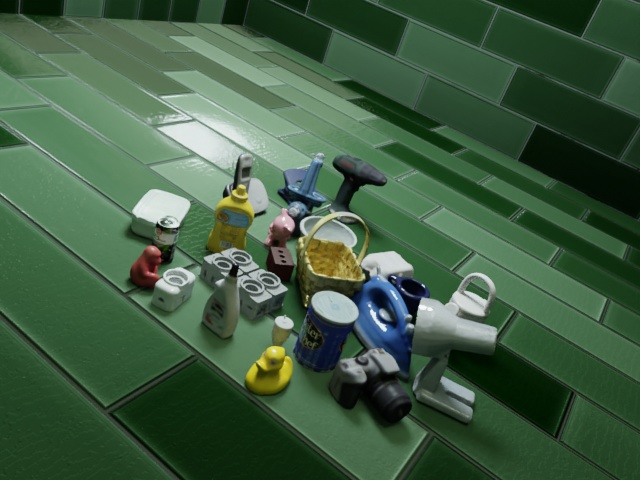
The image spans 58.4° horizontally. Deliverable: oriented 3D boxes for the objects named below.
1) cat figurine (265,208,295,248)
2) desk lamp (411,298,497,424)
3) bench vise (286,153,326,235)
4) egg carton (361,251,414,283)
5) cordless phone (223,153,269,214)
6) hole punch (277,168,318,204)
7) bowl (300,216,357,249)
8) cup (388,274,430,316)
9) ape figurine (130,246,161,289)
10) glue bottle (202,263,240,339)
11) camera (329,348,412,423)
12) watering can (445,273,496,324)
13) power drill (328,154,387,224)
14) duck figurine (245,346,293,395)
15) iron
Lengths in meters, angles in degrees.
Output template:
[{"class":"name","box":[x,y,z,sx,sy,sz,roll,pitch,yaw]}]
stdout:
[{"class":"cat figurine","box":[-0.102,-0.038,1.560,0.067,0.118,0.128,17,29,-6]},{"class":"desk lamp","box":[0.270,0.245,1.215,0.203,0.213,0.118,25,29,8]},{"class":"bench vise","box":[-0.032,-0.132,1.661,0.122,0.220,0.207,14,29,-11]},{"class":"egg carton","box":[0.184,0.085,1.583,0.151,0.069,0.107,-6,38,-39]},{"class":"cordless phone","box":[-0.200,-0.164,1.644,0.094,0.185,0.148,33,31,23]},{"class":"hole punch","box":[-0.065,-0.170,1.838,0.109,0.091,0.100,-5,38,-38]},{"class":"bowl","box":[0.015,0.006,1.605,0.167,0.075,0.167,16,29,-9]},{"class":"cup","box":[0.211,0.150,1.464,0.117,0.095,0.092,33,31,22]},{"class":"ape figurine","box":[-0.373,0.055,1.255,0.076,0.092,0.078,16,29,-7]},{"class":"glue bottle","box":[-0.193,0.117,1.178,0.078,0.173,0.037,32,31,20]},{"class":"camera","box":[0.115,0.293,1.150,0.144,0.101,0.136,-1,35,-34]},{"class":"watering can","box":[0.367,0.172,1.421,0.100,0.194,0.173,29,30,16]},{"class":"power drill","box":[0.107,-0.161,1.812,0.076,0.208,0.228,-5,38,-38]},{"class":"duck figurine","box":[-0.091,0.244,1.117,0.077,0.086,0.105,39,34,30]},{"class":"iron","box":[0.162,0.182,1.328,0.119,0.141,0.257,2,34,-30]}]
